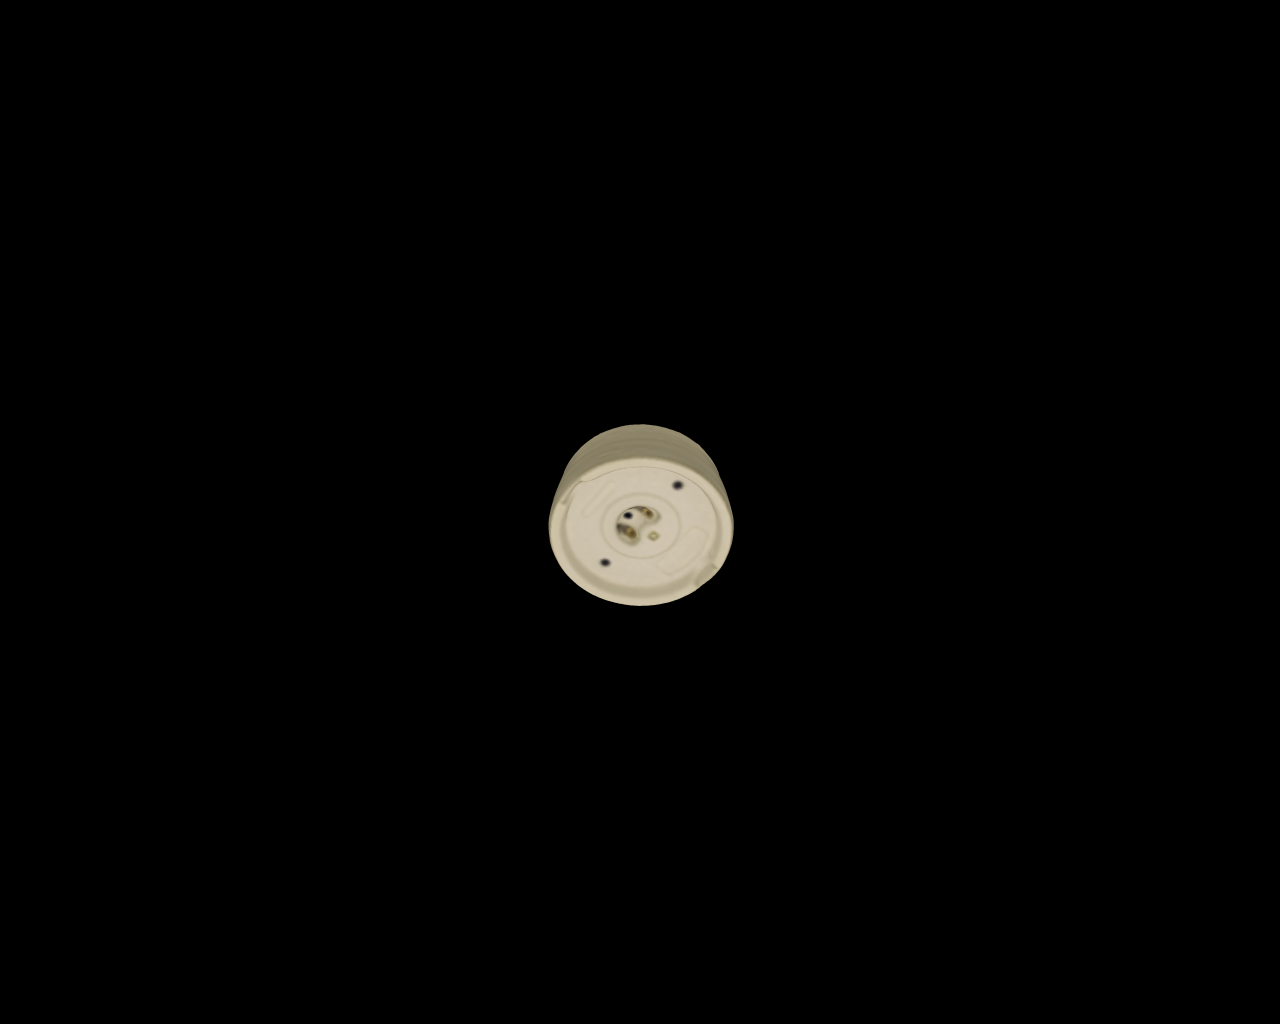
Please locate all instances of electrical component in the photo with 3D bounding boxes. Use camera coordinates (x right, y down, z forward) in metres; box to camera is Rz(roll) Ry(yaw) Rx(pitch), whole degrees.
[{"bbox_3d":[0.001,-0.003,0.650,0.108,0.108,0.060,0,34,0],"label":"electrical component"}]
